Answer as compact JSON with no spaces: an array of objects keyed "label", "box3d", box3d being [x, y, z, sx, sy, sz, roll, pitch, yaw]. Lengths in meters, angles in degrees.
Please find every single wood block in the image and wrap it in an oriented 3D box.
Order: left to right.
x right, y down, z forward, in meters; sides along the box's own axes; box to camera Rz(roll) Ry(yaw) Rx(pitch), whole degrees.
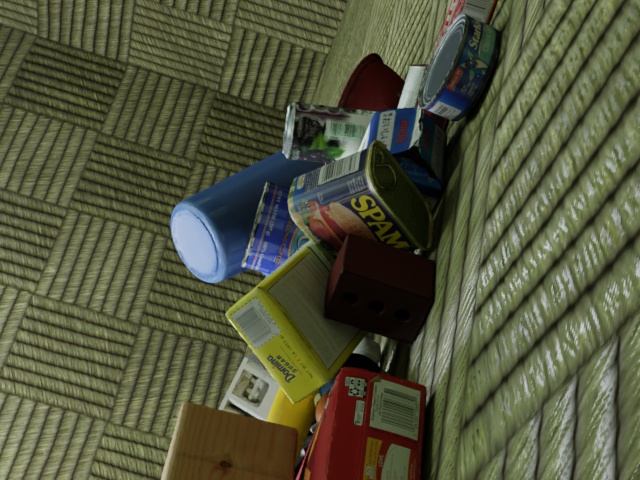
[{"label":"wood block","box3d":[-0.074,0.219,0.713,0.206,0.090,0.090,-83,10,-55]}]

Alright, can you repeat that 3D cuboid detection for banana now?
[{"label":"banana","box3d":[-0.014,0.144,0.937,0.197,0.037,0.069,-57,-35,-57]}]

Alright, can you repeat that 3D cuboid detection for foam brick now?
[{"label":"foam brick","box3d":[0.048,0.039,0.855,0.051,0.078,0.053,-77,6,-51]}]

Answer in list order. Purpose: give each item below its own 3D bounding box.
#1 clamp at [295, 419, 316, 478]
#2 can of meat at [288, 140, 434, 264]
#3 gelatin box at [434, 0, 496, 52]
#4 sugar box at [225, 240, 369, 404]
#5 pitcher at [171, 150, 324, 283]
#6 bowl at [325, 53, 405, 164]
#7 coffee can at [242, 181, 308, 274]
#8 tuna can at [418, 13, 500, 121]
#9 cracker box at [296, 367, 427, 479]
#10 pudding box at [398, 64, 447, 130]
[{"label":"clamp","box3d":[-0.005,0.196,0.938,0.120,0.039,0.171,-34,6,5]},{"label":"can of meat","box3d":[0.034,-0.024,0.896,0.084,0.102,0.057,-20,40,28]},{"label":"gelatin box","box3d":[0.132,-0.200,0.970,0.073,0.030,0.089,-86,14,-69]},{"label":"sugar box","box3d":[-0.006,0.058,0.897,0.048,0.093,0.176,-36,2,23]},{"label":"pitcher","box3d":[-0.060,-0.029,1.346,0.242,0.149,0.145,-27,-31,-36]},{"label":"bowl","box3d":[0.062,-0.117,1.150,0.162,0.055,0.162,18,-90,-72]},{"label":"coffee can","box3d":[-0.008,0.001,1.213,0.103,0.140,0.103,-164,91,-85]},{"label":"tuna can","box3d":[0.116,-0.143,0.890,0.086,0.033,0.086,-158,91,-80]},{"label":"cracker box","box3d":[0.007,0.219,0.744,0.164,0.072,0.214,-80,7,-49]},{"label":"pudding box","box3d":[0.100,-0.125,1.041,0.113,0.039,0.090,-113,39,-79]}]
